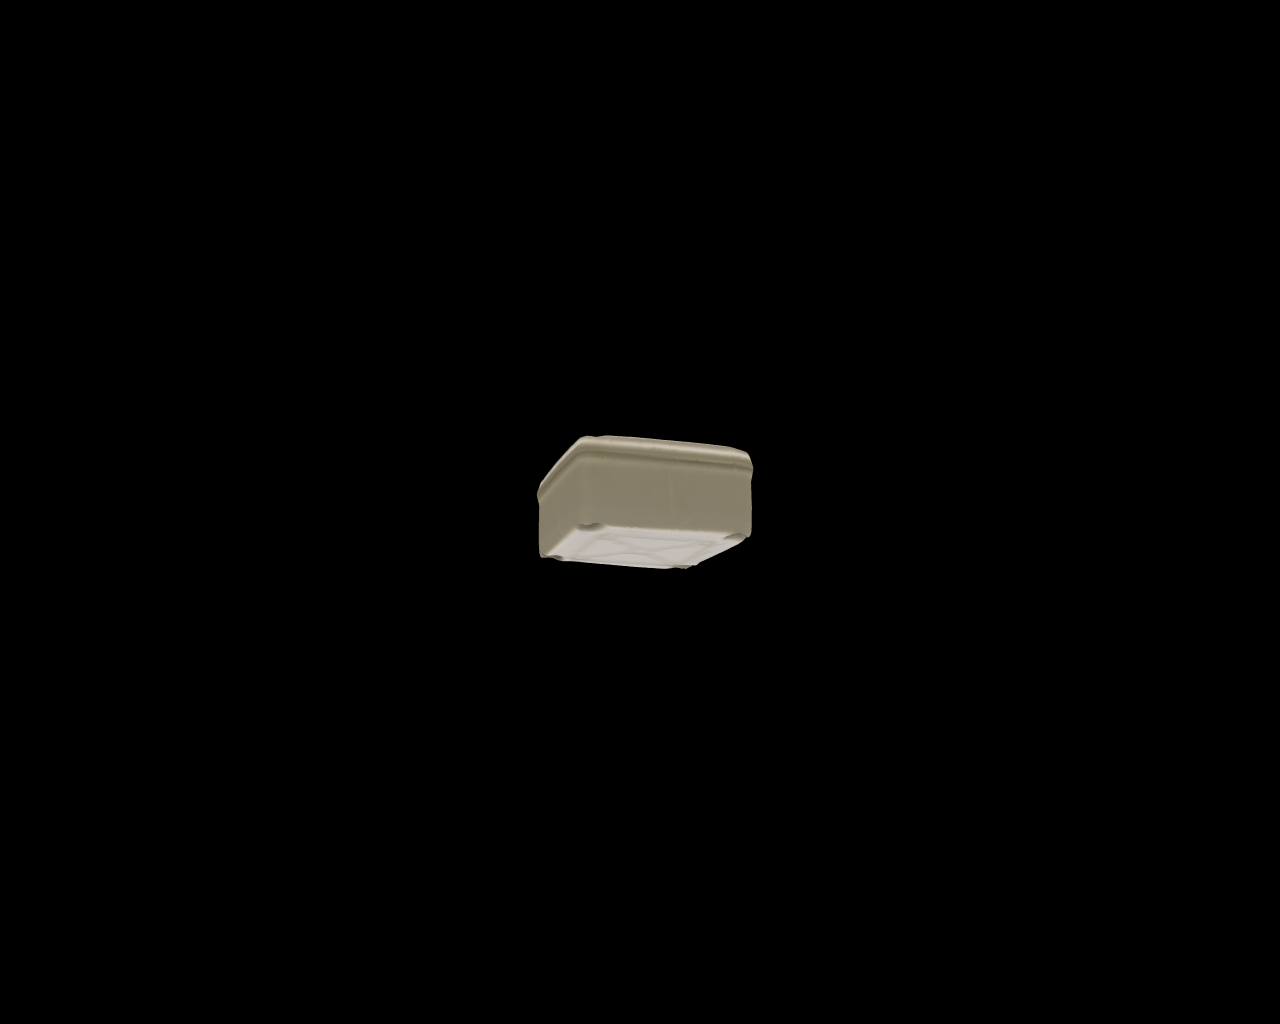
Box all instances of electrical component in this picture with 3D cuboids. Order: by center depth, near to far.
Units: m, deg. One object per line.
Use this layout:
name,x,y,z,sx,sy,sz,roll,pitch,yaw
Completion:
electrical component,0.001,-0.003,0.650,0.109,0.056,0.108,5,-15,-18
